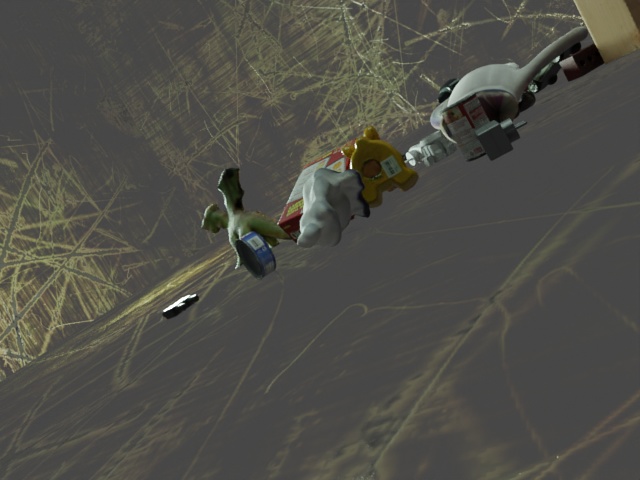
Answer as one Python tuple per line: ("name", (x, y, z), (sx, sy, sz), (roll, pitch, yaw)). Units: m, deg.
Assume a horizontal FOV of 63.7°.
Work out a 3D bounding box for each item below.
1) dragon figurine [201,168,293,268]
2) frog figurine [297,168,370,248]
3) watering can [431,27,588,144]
("dragon figurine", (-0.193, -0.069, 1.305), (0.124, 0.242, 0.405), (-29, 3, -39))
("frog figurine", (0.003, -0.045, 0.884), (0.162, 0.124, 0.134), (-44, -21, -28))
("watering can", (0.370, -0.309, 1.051), (0.344, 0.103, 0.229), (-24, 26, 37))
